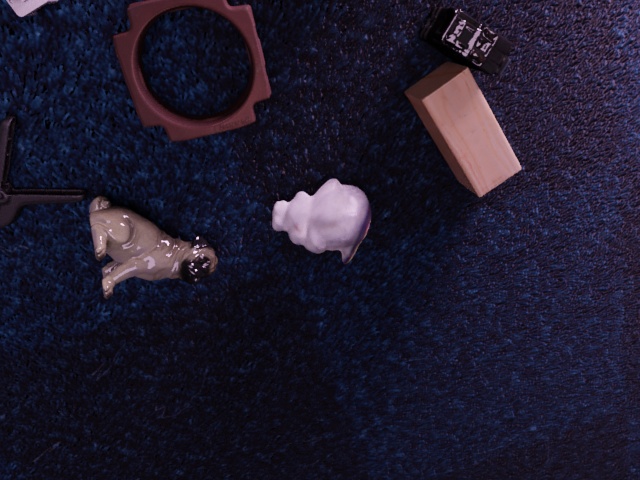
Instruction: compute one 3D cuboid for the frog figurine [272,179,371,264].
[{"bbox_3d":[0.003,-0.045,0.885,0.159,0.121,0.139,23,76,-9],"label":"frog figurine"}]
